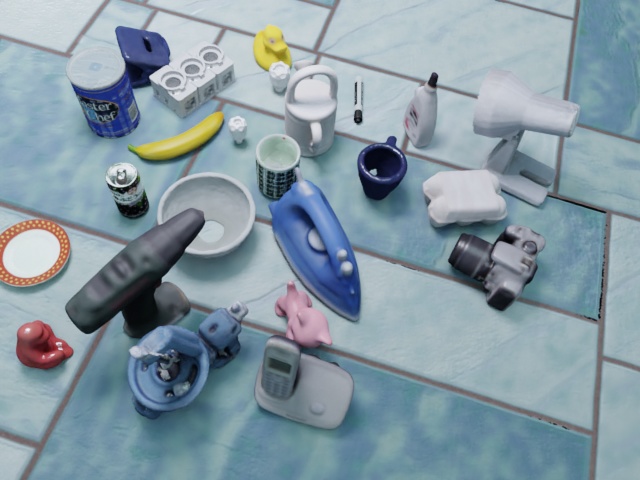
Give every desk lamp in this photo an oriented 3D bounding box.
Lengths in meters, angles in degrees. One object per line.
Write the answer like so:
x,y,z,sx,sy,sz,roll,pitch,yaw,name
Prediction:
0.371,-0.197,1.062,0.203,0.213,0.118,28,63,11,desk lamp

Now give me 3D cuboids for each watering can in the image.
-0.020,-0.259,1.074,0.101,0.194,0.172,-27,67,-18,watering can

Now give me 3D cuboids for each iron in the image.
0.009,0.003,0.962,0.119,0.141,0.258,-24,66,-16,iron

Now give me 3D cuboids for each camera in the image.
0.305,0.026,0.998,0.136,0.101,0.143,28,63,11,camera

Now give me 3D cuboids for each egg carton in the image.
0.269,-0.076,1.069,0.150,0.069,0.107,-4,62,-7,egg carton

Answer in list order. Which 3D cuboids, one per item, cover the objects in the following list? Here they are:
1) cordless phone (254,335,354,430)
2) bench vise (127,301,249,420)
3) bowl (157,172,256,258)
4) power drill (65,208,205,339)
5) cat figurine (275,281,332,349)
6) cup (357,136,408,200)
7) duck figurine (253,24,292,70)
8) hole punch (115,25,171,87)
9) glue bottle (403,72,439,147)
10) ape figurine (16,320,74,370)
-0.021,0.200,0.827,0.147,0.185,0.094,15,61,4,cordless phone
-0.200,0.147,0.821,0.121,0.220,0.208,25,62,9,bench vise
-0.194,-0.032,1.003,0.167,0.075,0.167,2,61,-4,bowl
-0.260,0.067,0.867,0.230,0.208,0.075,-40,71,-22,power drill
-0.027,0.124,0.907,0.067,0.118,0.127,-17,64,-13,cat figurine
0.114,-0.130,1.071,0.091,0.095,0.118,19,61,6,cup
-0.102,-0.418,1.216,0.078,0.086,0.104,-29,67,-19,duck figurine
-0.359,-0.386,1.174,0.101,0.091,0.108,-17,64,-13,hole punch
0.201,-0.259,1.105,0.037,0.173,0.078,-19,64,-14,glue bottle
-0.429,0.154,0.871,0.076,0.092,0.077,-14,63,-12,ape figurine
